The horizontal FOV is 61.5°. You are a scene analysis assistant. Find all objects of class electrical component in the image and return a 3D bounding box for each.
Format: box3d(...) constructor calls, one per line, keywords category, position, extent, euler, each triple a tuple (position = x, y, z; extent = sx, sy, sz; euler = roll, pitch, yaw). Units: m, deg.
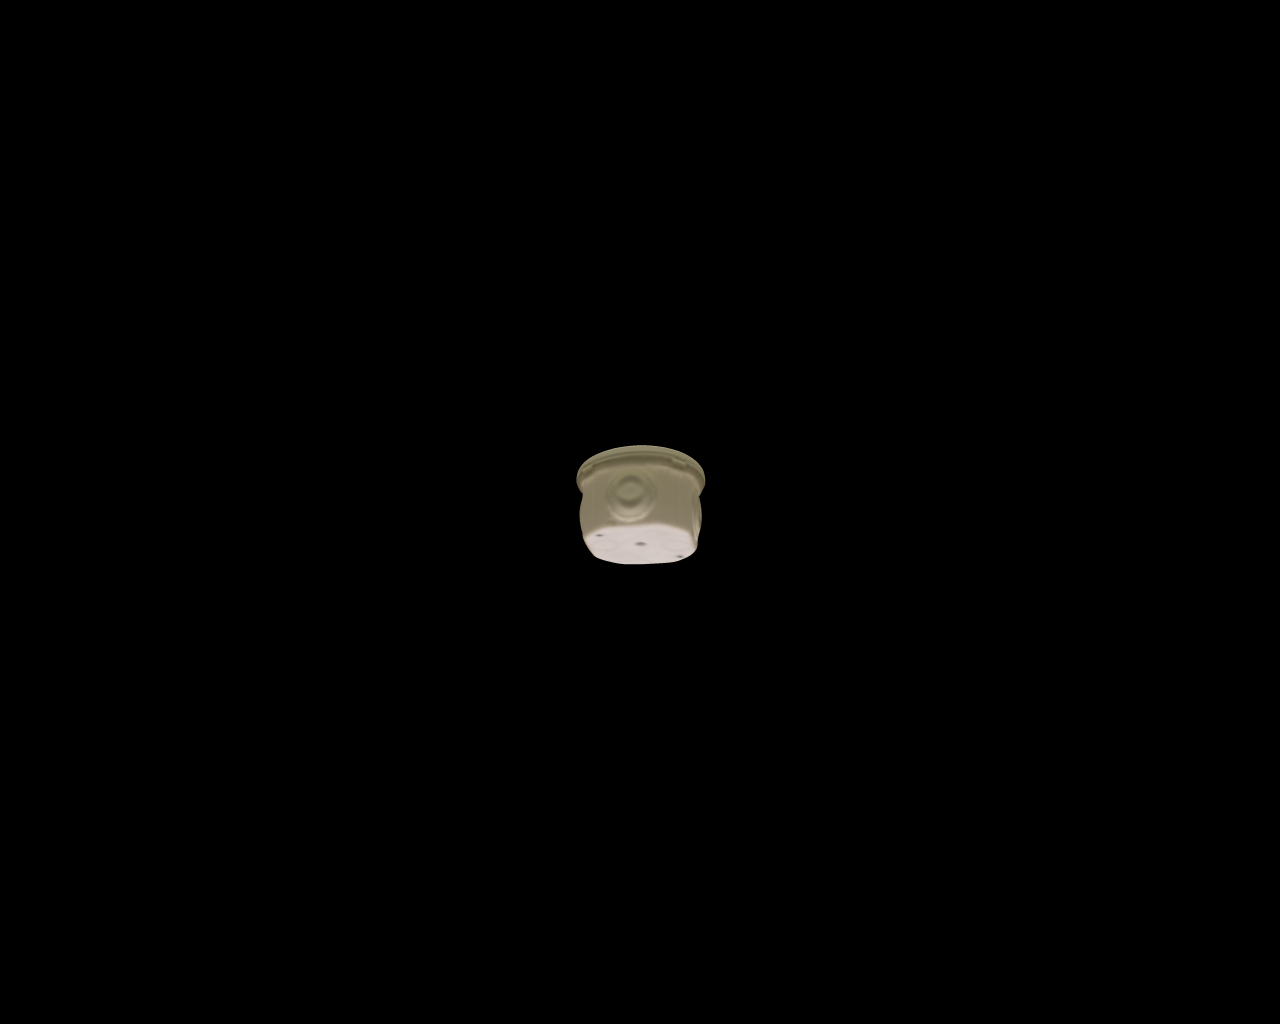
box3d(category="electrical component", position=(0.001, -0.003, 0.650), extent=(0.080, 0.051, 0.080), euler=(0, -23, 0))
